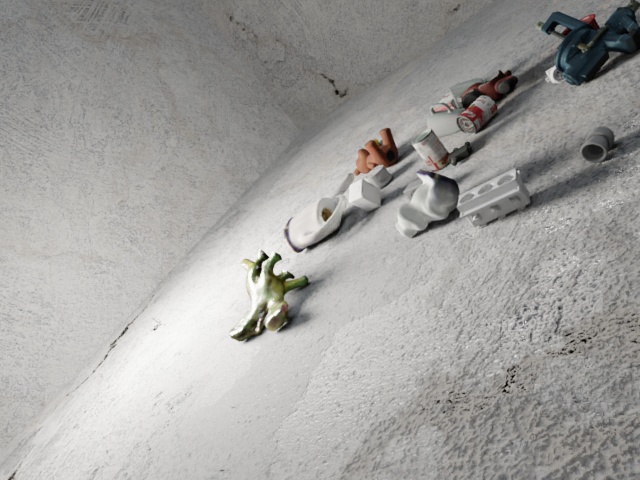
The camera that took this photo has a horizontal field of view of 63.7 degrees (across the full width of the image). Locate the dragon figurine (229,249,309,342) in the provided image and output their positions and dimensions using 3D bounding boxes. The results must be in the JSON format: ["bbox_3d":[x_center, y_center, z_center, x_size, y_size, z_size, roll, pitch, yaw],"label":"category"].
[{"bbox_3d":[-0.178,0.158,1.403,0.409,0.121,0.246,-2,50,57],"label":"dragon figurine"}]

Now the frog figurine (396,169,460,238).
[{"bbox_3d":[0.243,-0.073,1.165,0.139,0.122,0.158,-143,67,-65],"label":"frog figurine"}]

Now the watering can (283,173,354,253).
[{"bbox_3d":[0.005,-0.082,1.629,0.221,0.103,0.355,-31,19,32],"label":"watering can"}]
